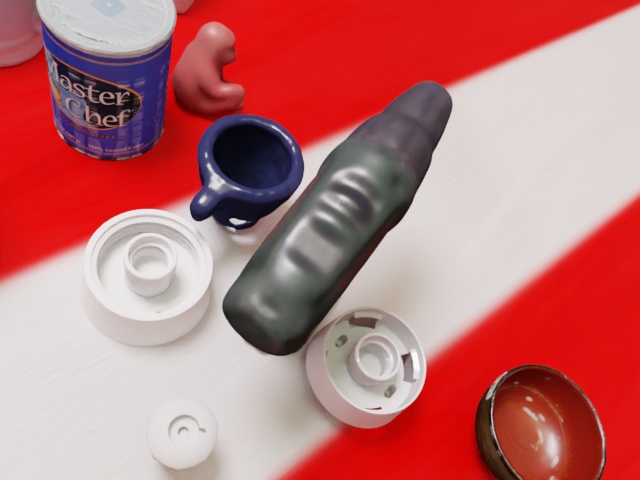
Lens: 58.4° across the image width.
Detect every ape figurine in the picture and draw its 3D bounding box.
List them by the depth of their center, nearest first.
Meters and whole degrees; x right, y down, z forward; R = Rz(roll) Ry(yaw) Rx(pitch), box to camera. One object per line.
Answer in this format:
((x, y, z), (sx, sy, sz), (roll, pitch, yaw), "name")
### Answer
((-0.107, -0.176, 0.572), (0.076, 0.092, 0.077), (-4, 64, -22), "ape figurine")

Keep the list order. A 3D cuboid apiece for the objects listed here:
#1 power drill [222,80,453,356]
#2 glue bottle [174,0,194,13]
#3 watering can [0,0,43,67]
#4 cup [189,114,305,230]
((0.004, 0.002, 0.445), (0.075, 0.208, 0.230), (36, 56, 2), "power drill")
((-0.137, -0.329, 0.598), (0.037, 0.173, 0.078), (22, 57, -7), "glue bottle")
((-0.303, -0.252, 0.483), (0.173, 0.194, 0.101), (-1, 62, -20), "watering can")
((-0.075, -0.042, 0.508), (0.091, 0.095, 0.118), (38, 57, 3), "cup")
